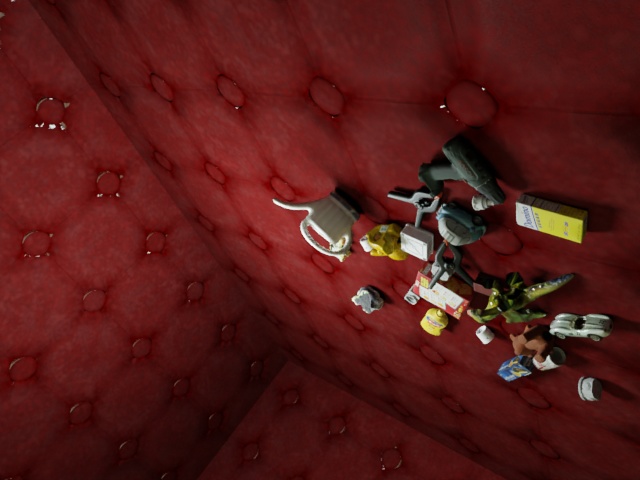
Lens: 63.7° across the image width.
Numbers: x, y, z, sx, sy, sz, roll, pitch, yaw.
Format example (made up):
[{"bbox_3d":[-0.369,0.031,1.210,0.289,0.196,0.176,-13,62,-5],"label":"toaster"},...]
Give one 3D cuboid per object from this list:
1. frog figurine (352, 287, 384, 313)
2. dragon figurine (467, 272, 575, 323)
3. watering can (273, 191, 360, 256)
[{"bbox_3d":[0.241,0.284,2.439,0.138,0.123,0.159,13,180,30],"label":"frog figurine"},{"bbox_3d":[0.664,0.208,1.700,0.406,0.125,0.240,-19,145,37],"label":"dragon figurine"},{"bbox_3d":[0.006,-0.100,1.982,0.346,0.226,0.104,44,171,-6],"label":"watering can"}]
